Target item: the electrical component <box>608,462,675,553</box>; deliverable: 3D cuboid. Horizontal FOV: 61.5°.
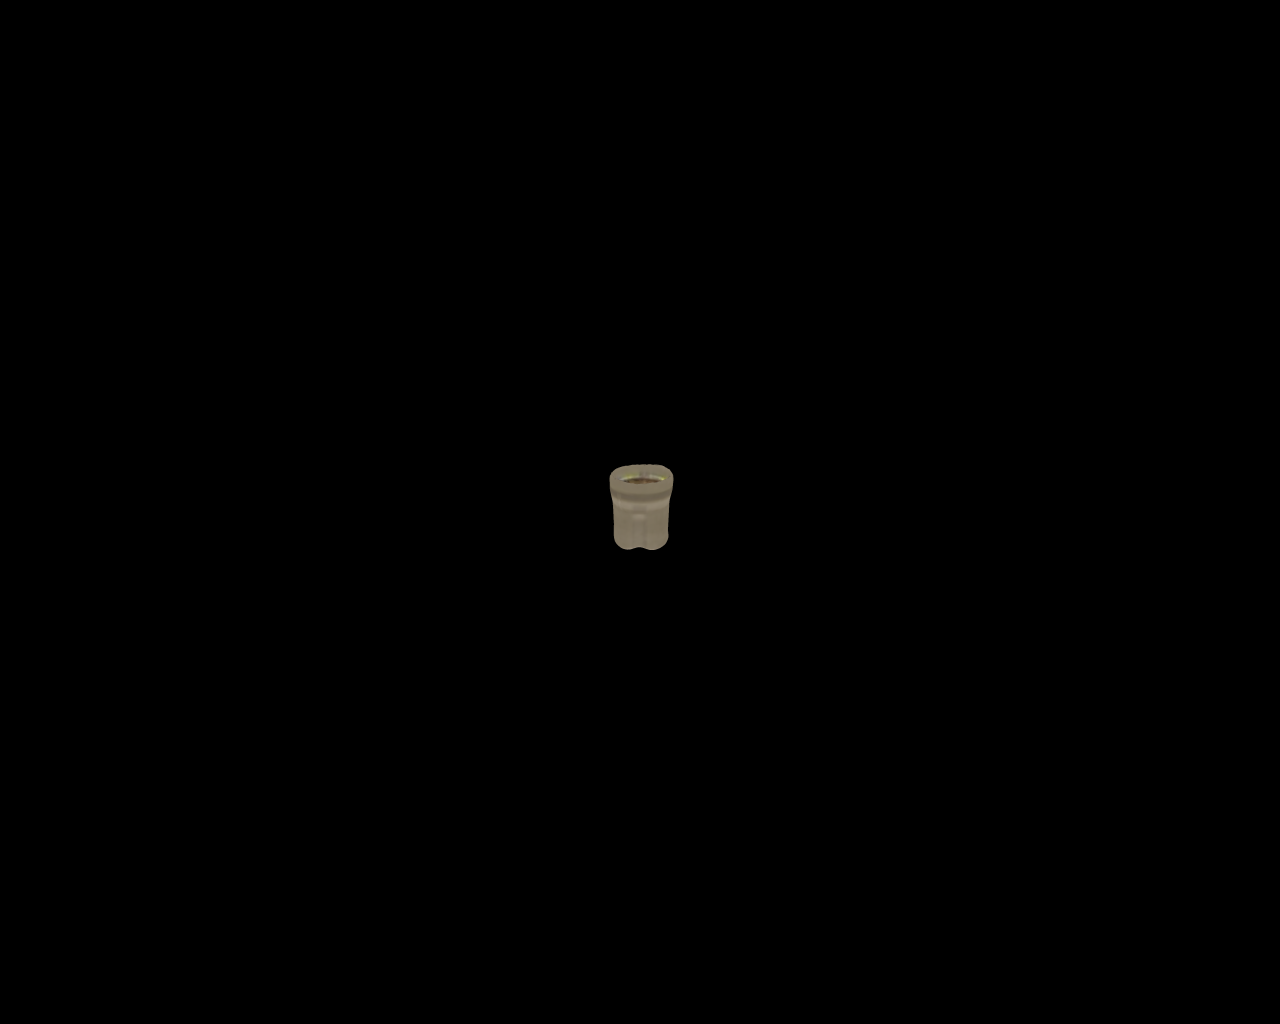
[{"bbox_3d":[0.001,-0.003,0.650,0.040,0.046,0.040,0,20,0],"label":"electrical component"}]
